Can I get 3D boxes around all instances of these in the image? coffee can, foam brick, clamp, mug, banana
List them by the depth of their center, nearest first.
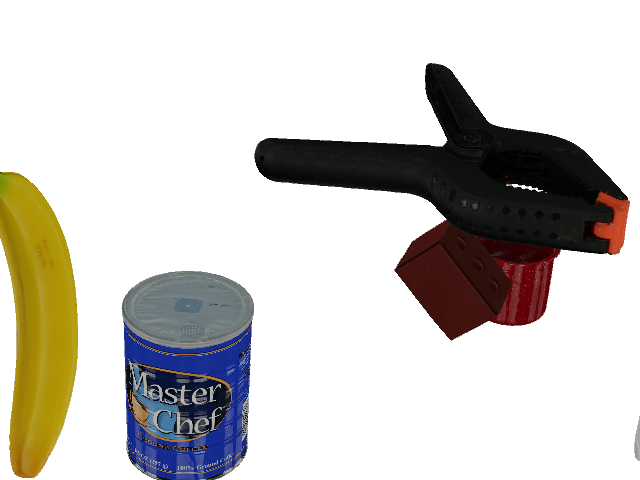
[{"bbox_3d":[0.075,-0.041,0.610,0.164,0.036,0.210,-25,39,-29],"label":"clamp"},{"bbox_3d":[-0.176,0.042,0.643,0.037,0.198,0.069,5,19,34],"label":"banana"},{"bbox_3d":[0.108,0.030,0.858,0.051,0.078,0.053,-33,10,34],"label":"foam brick"},{"bbox_3d":[-0.107,0.110,0.865,0.103,0.140,0.103,3,29,-2],"label":"coffee can"},{"bbox_3d":[0.196,0.029,1.122,0.093,0.081,0.117,-5,31,-11],"label":"mug"}]

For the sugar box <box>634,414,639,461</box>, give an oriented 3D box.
[{"bbox_3d":[0.299,0.147,0.718,0.048,0.093,0.176,-15,29,-37],"label":"sugar box"}]
